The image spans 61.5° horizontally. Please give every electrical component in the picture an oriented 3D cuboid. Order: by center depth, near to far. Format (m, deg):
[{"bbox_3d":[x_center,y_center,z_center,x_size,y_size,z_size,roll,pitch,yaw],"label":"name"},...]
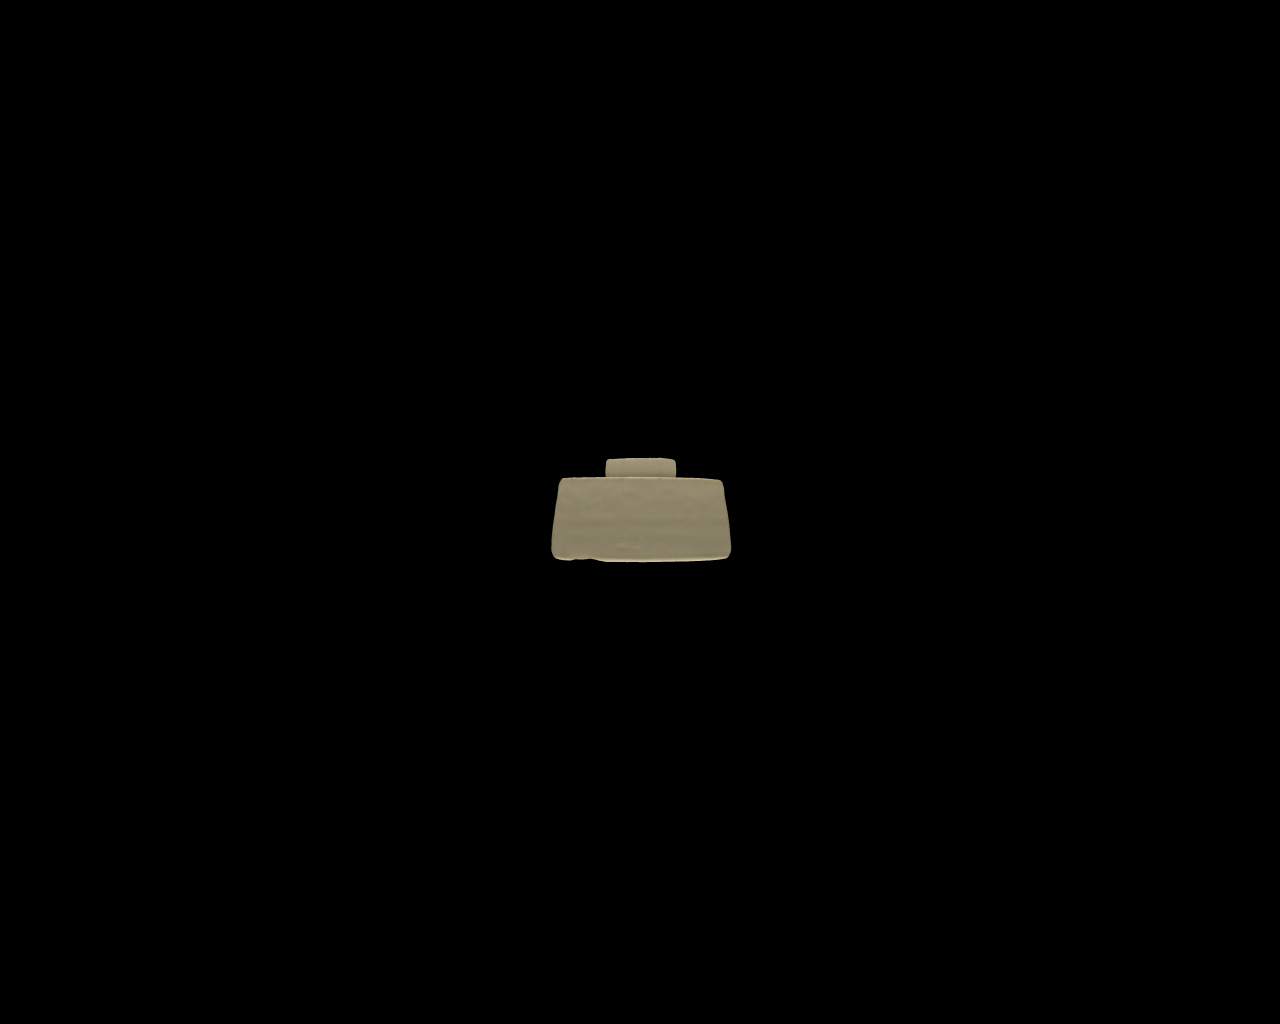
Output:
[{"bbox_3d":[0.001,-0.003,0.650,0.108,0.060,0.108,0,0,0],"label":"electrical component"}]
